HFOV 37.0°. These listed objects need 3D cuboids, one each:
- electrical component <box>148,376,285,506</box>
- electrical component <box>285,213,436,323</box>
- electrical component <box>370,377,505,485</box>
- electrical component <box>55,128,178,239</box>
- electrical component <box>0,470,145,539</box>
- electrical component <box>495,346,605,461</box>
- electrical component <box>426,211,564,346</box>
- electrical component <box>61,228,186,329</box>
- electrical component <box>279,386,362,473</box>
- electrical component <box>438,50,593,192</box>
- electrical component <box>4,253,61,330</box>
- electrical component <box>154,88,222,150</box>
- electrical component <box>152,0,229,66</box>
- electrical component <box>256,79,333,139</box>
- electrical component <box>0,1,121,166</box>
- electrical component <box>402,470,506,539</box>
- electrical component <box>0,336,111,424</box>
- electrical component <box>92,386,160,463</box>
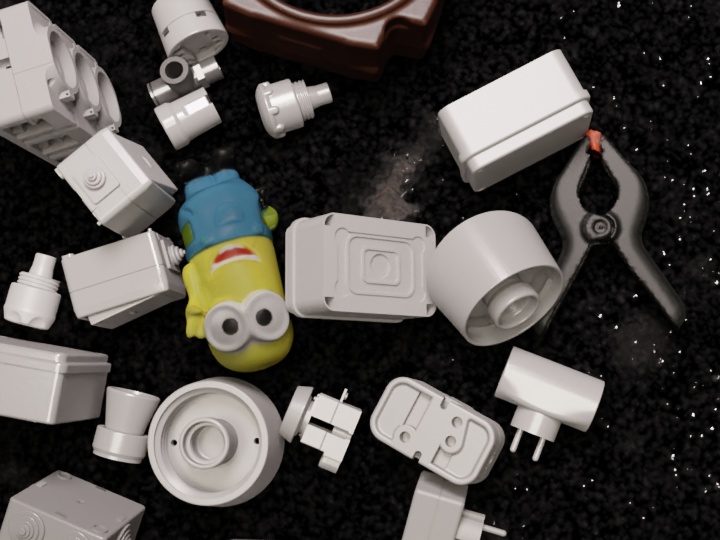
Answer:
[{"bbox_3d":[-0.120,0.140,0.873,0.108,0.060,0.108,-1,83,6],"label":"electrical component"},{"bbox_3d":[0.000,0.000,0.853,0.113,0.057,0.078,5,81,-36],"label":"electrical component"},{"bbox_3d":[0.063,0.127,0.851,0.095,0.059,0.053,28,90,20],"label":"electrical component"},{"bbox_3d":[-0.194,-0.071,0.867,0.061,0.096,0.061,-40,81,-1],"label":"electrical component"},{"bbox_3d":[-0.229,0.205,0.858,0.100,0.100,0.048,21,98,8],"label":"electrical component"},{"bbox_3d":[0.144,0.111,0.857,0.077,0.044,0.079,21,85,8],"label":"electrical component"},{"bbox_3d":[0.106,0.010,0.838,0.099,0.099,0.064,-33,56,1],"label":"electrical component"},{"bbox_3d":[-0.188,0.008,0.897,0.096,0.061,0.061,-17,81,4],"label":"electrical component"},{"bbox_3d":[-0.033,0.124,0.874,0.055,0.048,0.066,23,86,1],"label":"electrical component"},{"bbox_3d":[0.126,-0.118,0.872,0.113,0.078,0.057,-27,78,2],"label":"electrical component"},{"bbox_3d":[-0.275,0.017,0.914,0.043,0.043,0.062,13,83,8],"label":"electrical component"},{"bbox_3d":[-0.147,-0.131,0.923,0.046,0.040,0.040,-29,81,-5],"label":"electrical component"},{"bbox_3d":[-0.148,-0.210,0.926,0.055,0.055,0.047,-25,77,2],"label":"electrical component"},{"bbox_3d":[-0.055,-0.141,0.912,0.062,0.048,0.048,-18,81,-4],"label":"electrical component"},{"bbox_3d":[-0.252,-0.146,0.879,0.062,0.150,0.089,-17,81,4],"label":"electrical component"},{"bbox_3d":[0.075,0.204,0.843,0.077,0.047,0.065,15,101,7],"label":"electrical component"},{"bbox_3d":[-0.274,0.088,0.872,0.109,0.109,0.056,9,86,7],"label":"electrical component"},{"bbox_3d":[-0.194,0.128,0.890,0.045,0.045,0.055,13,85,8],"label":"electrical component"}]
